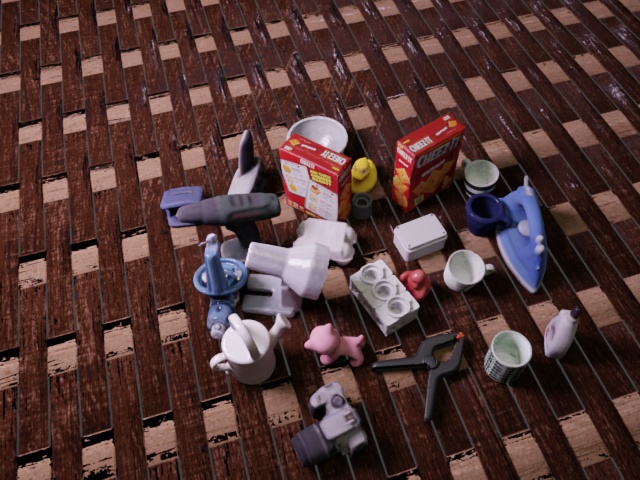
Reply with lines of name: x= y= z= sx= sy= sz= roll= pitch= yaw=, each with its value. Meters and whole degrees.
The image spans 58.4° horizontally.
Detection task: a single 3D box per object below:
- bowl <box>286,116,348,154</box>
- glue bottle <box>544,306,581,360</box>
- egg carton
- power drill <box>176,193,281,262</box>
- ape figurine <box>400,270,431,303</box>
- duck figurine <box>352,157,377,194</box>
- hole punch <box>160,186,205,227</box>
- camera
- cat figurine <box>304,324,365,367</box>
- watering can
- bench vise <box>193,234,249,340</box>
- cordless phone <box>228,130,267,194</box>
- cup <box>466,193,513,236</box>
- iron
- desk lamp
bowl: x=-0.007 y=-0.255 z=1.562 sx=0.167 sy=0.075 sz=0.167 roll=-1 pitch=55 yaw=1
glue bottle: x=0.508 y=0.181 z=1.189 sx=0.037 sy=0.173 sz=0.078 roll=6 pitch=56 yaw=6
egg carton: x=0.013 y=0.005 z=1.386 sx=0.150 sy=0.069 sz=0.107 roll=7 pitch=56 yaw=7
power drill: x=-0.200 y=-0.030 z=1.331 sx=0.230 sy=0.208 sz=0.075 roll=-16 pitch=56 yaw=-9
ape figurine: x=0.220 y=0.097 z=1.304 sx=0.076 sy=0.092 sz=0.077 roll=-10 pitch=56 yaw=-5
duck figurine: x=0.112 y=-0.180 z=1.501 sx=0.077 sy=0.086 sz=0.105 roll=23 pitch=59 yaw=16
hole punch: x=-0.348 y=-0.098 z=1.454 sx=0.108 sy=0.091 sz=0.101 roll=-8 pitch=56 yaw=-4
camera: x=0.008 y=0.368 z=1.118 sx=0.137 sy=0.101 sz=0.143 roll=-24 pitch=58 yaw=-14
cat figurine: x=0.033 y=0.216 z=1.212 sx=0.127 sy=0.118 sz=0.067 roll=0 pitch=55 yaw=2
watering can: x=-0.144 y=0.210 z=1.174 sx=0.100 sy=0.194 sz=0.173 roll=31 pitch=62 yaw=21
bench vise: x=-0.207 y=0.099 z=1.236 sx=0.121 sy=0.220 sz=0.207 roll=-18 pitch=57 yaw=-10
cordless phone: x=-0.195 y=-0.174 z=1.445 sx=0.094 sy=0.185 sz=0.147 roll=5 pitch=56 yaw=5
cup: x=0.407 y=-0.048 z=1.397 sx=0.117 sy=0.095 sz=0.092 roll=29 pitch=61 yaw=20
iron: x=0.492 y=-0.019 z=1.347 sx=0.118 sy=0.141 sz=0.258 roll=-3 pitch=55 yaw=0
desk lamp: x=-0.078 y=0.083 z=1.248 sx=0.203 sy=0.214 sz=0.118 roll=5 pitch=56 yaw=5
